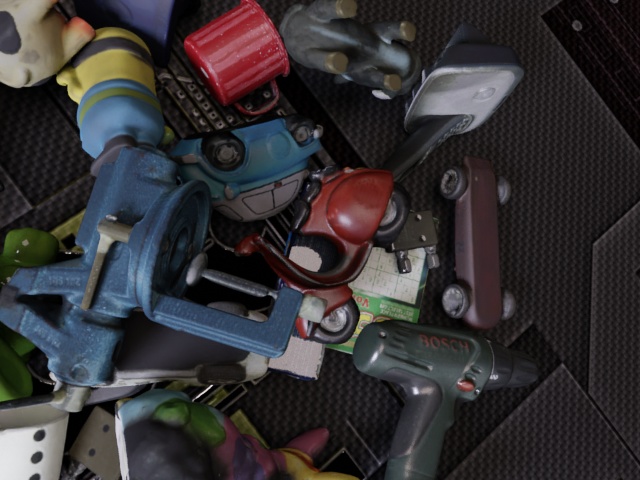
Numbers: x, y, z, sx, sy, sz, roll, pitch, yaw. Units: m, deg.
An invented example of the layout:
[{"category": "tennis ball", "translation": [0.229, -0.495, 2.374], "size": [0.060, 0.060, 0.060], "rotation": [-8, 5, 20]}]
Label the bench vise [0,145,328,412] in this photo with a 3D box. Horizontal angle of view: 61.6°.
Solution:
[{"category": "bench vise", "translation": [-0.118, 0.045, 0.430], "size": [0.241, 0.128, 0.223], "rotation": [16, 72, 3]}]

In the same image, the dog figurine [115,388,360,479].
[{"category": "dog figurine", "translation": [-0.068, 0.207, 0.490], "size": [0.219, 0.109, 0.191], "rotation": [-5, 115, -29]}]

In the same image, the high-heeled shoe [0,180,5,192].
[{"category": "high-heeled shoe", "translation": [-0.397, -0.052, 0.468], "size": [0.249, 0.086, 0.145], "rotation": [-34, 101, -2]}]

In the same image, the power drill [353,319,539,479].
[{"category": "power drill", "translation": [0.135, 0.190, 0.559], "size": [0.232, 0.086, 0.207], "rotation": [22, 70, -18]}]

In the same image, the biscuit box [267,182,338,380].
[{"category": "biscuit box", "translation": [-0.013, 0.041, 0.575], "size": [0.063, 0.059, 0.202], "rotation": [16, 79, -9]}]

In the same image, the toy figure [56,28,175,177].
[{"category": "toy figure", "translation": [-0.193, -0.132, 0.523], "size": [0.089, 0.082, 0.180], "rotation": [-28, 54, 1]}]

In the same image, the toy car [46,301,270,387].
[{"category": "toy car", "translation": [-0.146, 0.097, 0.498], "size": [0.202, 0.056, 0.073], "rotation": [1, 71, -7]}]

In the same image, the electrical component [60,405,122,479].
[{"category": "electrical component", "translation": [-0.195, 0.204, 0.522], "size": [0.078, 0.045, 0.102], "rotation": [16, 74, 19]}]

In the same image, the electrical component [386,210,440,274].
[{"category": "electrical component", "translation": [0.104, -0.010, 0.612], "size": [0.063, 0.021, 0.094], "rotation": [-10, 82, -13]}]

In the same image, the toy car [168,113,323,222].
[{"category": "toy car", "translation": [-0.073, -0.072, 0.566], "size": [0.162, 0.109, 0.102], "rotation": [-19, 110, -25]}]

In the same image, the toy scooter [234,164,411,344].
[{"category": "toy scooter", "translation": [-0.001, -0.002, 0.516], "size": [0.135, 0.075, 0.184], "rotation": [27, 81, -7]}]

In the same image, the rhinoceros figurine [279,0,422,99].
[{"category": "rhinoceros figurine", "translation": [0.043, -0.196, 0.581], "size": [0.190, 0.112, 0.073], "rotation": [2, 97, -43]}]

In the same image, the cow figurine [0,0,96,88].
[{"category": "cow figurine", "translation": [-0.327, -0.195, 0.509], "size": [0.195, 0.085, 0.127], "rotation": [23, 72, 22]}]

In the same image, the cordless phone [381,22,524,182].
[{"category": "cordless phone", "translation": [0.120, -0.128, 0.585], "size": [0.089, 0.146, 0.184], "rotation": [42, 74, 5]}]

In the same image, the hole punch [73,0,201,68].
[{"category": "hole punch", "translation": [-0.193, -0.253, 0.556], "size": [0.142, 0.116, 0.092], "rotation": [30, 85, -7]}]

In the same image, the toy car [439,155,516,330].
[{"category": "toy car", "translation": [0.180, 0.003, 0.627], "size": [0.089, 0.053, 0.202], "rotation": [4, 80, -27]}]

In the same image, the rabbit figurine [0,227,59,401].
[{"category": "rabbit figurine", "translation": [-0.300, 0.062, 0.452], "size": [0.121, 0.170, 0.159], "rotation": [-2, 81, -12]}]
